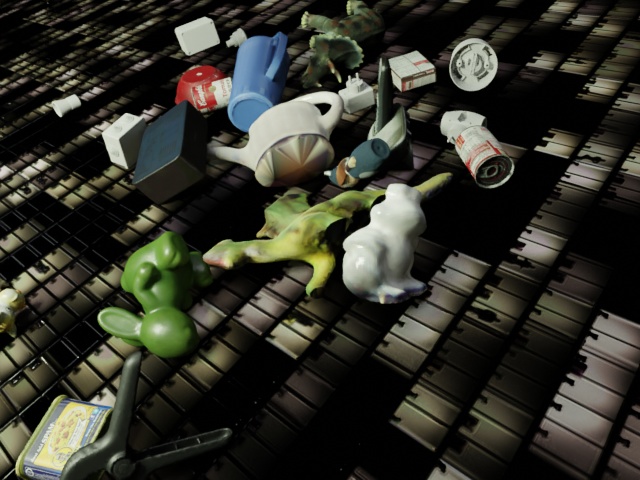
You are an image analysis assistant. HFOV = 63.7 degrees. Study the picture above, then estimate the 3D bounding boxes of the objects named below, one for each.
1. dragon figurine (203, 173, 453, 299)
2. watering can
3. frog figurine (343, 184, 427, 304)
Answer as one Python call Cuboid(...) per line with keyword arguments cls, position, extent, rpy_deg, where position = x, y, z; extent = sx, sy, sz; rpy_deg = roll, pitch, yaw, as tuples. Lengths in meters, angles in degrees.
Cuboid(cls="dragon figurine", position=(0.003, -0.043, 0.853), extent=(0.415, 0.119, 0.245), rpy_deg=(-30, 36, -28))
Cuboid(cls="watering can", position=(-0.103, -0.185, 1.028), extent=(0.346, 0.102, 0.230), rpy_deg=(-25, 42, 8))
Cuboid(cls="frog figurine", position=(0.090, 0.003, 0.724), extent=(0.138, 0.160, 0.122), rpy_deg=(-4, -3, -38))
